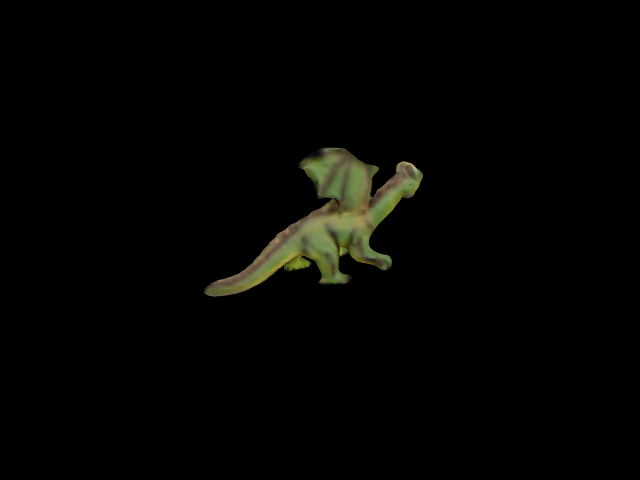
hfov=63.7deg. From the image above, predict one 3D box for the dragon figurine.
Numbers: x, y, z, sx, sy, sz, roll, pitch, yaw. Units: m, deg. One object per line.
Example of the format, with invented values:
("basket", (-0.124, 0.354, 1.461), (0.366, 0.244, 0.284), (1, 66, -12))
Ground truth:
("dragon figurine", (0.003, -0.043, 0.850), (0.412, 0.237, 0.124), (-14, 33, -22))
